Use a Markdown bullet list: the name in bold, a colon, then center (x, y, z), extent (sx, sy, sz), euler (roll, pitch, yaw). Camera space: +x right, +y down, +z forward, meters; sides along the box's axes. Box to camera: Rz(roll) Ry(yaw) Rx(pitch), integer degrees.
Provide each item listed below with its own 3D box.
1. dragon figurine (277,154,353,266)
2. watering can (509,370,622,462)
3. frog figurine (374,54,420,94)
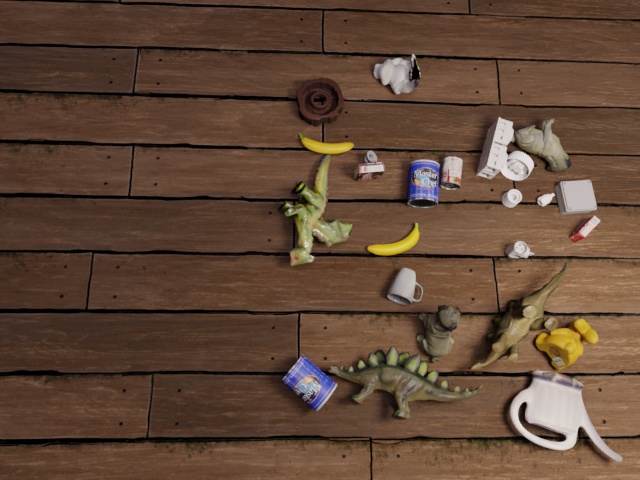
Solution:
- **dragon figurine**: center (0.005, -0.087, 1.721), extent (0.241, 0.121, 0.417), euler (43, 62, -10)
- **watering can**: center (0.756, 0.531, 1.575), extent (0.348, 0.102, 0.227), euler (16, 75, 3)
- **frog figurine**: center (0.277, -0.594, 1.869), extent (0.159, 0.122, 0.138), euler (-4, 83, 33)
